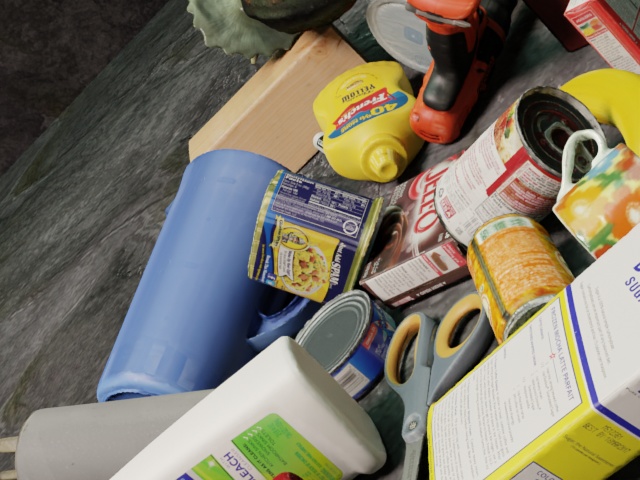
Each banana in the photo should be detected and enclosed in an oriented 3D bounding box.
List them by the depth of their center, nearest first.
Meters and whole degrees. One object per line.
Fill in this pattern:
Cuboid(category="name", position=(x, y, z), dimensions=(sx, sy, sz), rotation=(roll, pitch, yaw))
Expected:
Cuboid(category="banana", position=(0.194, -0.074, 0.684), dimensions=(0.070, 0.037, 0.198), rotation=(-40, 23, 19))

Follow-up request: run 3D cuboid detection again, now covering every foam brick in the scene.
Cuboid(category="foam brick", position=(0.196, -0.197, 0.829), dimensions=(0.051, 0.078, 0.053), rotation=(-21, 34, 51))

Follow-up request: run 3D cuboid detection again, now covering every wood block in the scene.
Cuboid(category="wood block", position=(-0.039, -0.137, 1.150), dimensions=(0.206, 0.090, 0.090), rotation=(-44, 22, 11))

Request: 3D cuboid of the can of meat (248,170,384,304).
Cuboid(category="can of meat", position=(-0.005, 0.001, 0.812), dimensions=(0.102, 0.084, 0.057), rotation=(105, -176, -49))

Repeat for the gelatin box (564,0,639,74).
Cuboid(category="gelatin box", position=(0.214, -0.165, 0.750), dimensions=(0.030, 0.073, 0.089), rotation=(-22, 34, 48))

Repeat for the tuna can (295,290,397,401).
Cuboid(category="tuna can", position=(0.015, 0.080, 0.765), dimensions=(0.086, 0.033, 0.086), rotation=(-40, 23, 21))

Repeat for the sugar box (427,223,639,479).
Cuboid(category="sugar box", position=(0.125, 0.073, 0.525), dimensions=(0.176, 0.048, 0.093), rotation=(-44, 22, 29))

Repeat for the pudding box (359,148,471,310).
Cuboid(category="pudding box", position=(0.084, -0.011, 0.779), dimensions=(0.090, 0.039, 0.113), rotation=(-29, 29, 39))

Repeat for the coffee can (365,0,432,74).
Cuboid(category="coffee can", position=(0.122, -0.242, 1.008), dimensions=(0.140, 0.102, 0.103), rotation=(-56, 23, -19))

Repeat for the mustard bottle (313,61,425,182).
Cuboid(category="mustard bottle", position=(0.048, -0.101, 0.967), dimensions=(0.096, 0.058, 0.191), rotation=(-23, 27, 7))

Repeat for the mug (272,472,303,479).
Cuboid(category="mug", position=(-0.016, 0.190, 0.582), dimensions=(0.081, 0.093, 0.117), rotation=(-43, 47, 0))

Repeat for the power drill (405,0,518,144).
Cuboid(category="power drill", position=(0.121, -0.190, 0.854), dimensions=(0.187, 0.057, 0.184), rotation=(66, -135, -67))

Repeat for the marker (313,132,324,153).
Cuboid(category="marker", position=(0.017, -0.087, 1.059), dimensions=(0.020, 0.020, 0.121), rotation=(-48, 22, 2))

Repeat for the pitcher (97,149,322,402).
Cuboid(category="pitcher", position=(-0.083, 0.050, 0.895), dimensions=(0.149, 0.145, 0.242), rotation=(-46, 19, 52))

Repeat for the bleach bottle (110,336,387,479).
Cuboid(category="bleach bottle", position=(-0.085, 0.175, 0.673), dimensions=(0.251, 0.102, 0.068), rotation=(-40, 20, 7))

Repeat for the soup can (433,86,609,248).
Cuboid(category="soup can", position=(0.126, -0.042, 0.685), dimensions=(0.102, 0.068, 0.068), rotation=(-48, 14, 51))

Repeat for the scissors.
Cuboid(category="scissors", position=(0.074, 0.100, 0.646), dimensions=(0.096, 0.016, 0.201), rotation=(-40, 24, 22))
